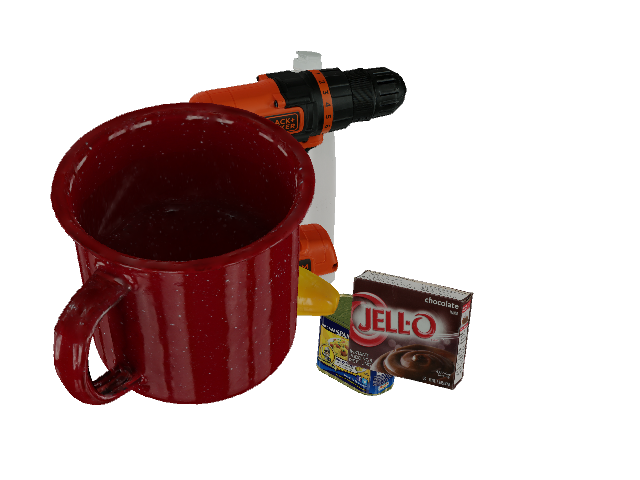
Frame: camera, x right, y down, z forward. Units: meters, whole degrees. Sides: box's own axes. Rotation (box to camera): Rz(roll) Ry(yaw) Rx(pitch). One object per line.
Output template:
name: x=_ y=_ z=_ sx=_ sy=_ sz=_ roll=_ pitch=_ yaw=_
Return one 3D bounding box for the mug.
mug: x=-0.055 y=0.015 z=0.396 sx=0.093 sy=0.081 sz=0.117 roll=21 pitch=46 yaw=20

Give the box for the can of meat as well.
can of meat: x=0.043 y=0.122 z=1.242 sx=0.102 sy=0.084 sz=0.057 roll=26 pitch=33 yaw=36

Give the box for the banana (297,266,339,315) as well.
banana: x=-0.065 y=0.003 z=0.683 sx=0.069 sy=0.037 sz=0.198 roll=-14 pitch=29 yaw=-28

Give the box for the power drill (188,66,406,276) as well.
power drill: x=-0.020 y=-0.055 z=0.895 sx=0.184 sy=0.188 sz=0.057 roll=-10 pitch=37 yaw=-17

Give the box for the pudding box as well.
pudding box: x=0.084 y=0.084 z=1.018 sx=0.114 sy=0.090 sz=0.039 roll=10 pitch=19 yaw=21

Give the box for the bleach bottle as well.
bleach bottle: x=-0.020 y=-0.080 z=1.178 sx=0.067 sy=0.251 sz=0.103 roll=-9 pitch=24 yaw=-39
